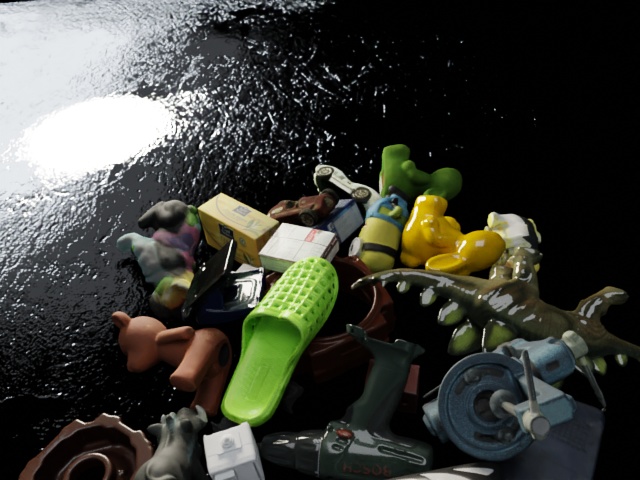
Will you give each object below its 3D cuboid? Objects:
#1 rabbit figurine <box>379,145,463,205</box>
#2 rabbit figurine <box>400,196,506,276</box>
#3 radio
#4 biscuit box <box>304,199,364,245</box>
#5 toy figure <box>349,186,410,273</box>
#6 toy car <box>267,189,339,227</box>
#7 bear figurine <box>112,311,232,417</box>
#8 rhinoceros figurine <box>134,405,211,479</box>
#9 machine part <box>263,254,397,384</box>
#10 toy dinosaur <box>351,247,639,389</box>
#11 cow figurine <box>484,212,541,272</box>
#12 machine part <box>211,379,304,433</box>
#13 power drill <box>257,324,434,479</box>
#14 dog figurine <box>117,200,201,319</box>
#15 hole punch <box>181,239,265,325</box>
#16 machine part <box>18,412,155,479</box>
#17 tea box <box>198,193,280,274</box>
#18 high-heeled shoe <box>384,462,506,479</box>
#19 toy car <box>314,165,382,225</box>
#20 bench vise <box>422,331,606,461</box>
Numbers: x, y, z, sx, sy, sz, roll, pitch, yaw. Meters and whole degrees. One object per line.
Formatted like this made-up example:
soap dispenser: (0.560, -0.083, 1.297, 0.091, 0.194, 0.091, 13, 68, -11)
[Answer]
rabbit figurine: (0.213, -0.115, 1.106, 0.170, 0.121, 0.159, 1, 47, 0)
rabbit figurine: (0.233, 0.010, 0.949, 0.173, 0.121, 0.162, 15, 56, 34)
radio: (0.262, 0.296, 0.668, 0.131, 0.073, 0.229, 17, 45, 26)
biscuit box: (-0.002, -0.003, 1.039, 0.063, 0.059, 0.203, 2, 35, 49)
toy figure: (0.119, -0.014, 1.005, 0.089, 0.082, 0.180, 16, 62, 32)
toy car: (-0.050, -0.058, 1.073, 0.202, 0.053, 0.089, -7, 32, 47)
bear figurine: (-0.242, 0.182, 0.834, 0.196, 0.120, 0.132, 3, 46, 14)
rhinoceros figurine: (-0.192, 0.285, 0.698, 0.073, 0.112, 0.190, -17, 7, 3)
machine part: (0.008, 0.119, 0.893, 0.201, 0.087, 0.202, -21, 42, -15)
toy dinosaur: (0.289, 0.111, 0.812, 0.472, 0.105, 0.198, 20, 56, 16)
cow figurine: (0.360, 0.020, 0.972, 0.098, 0.068, 0.167, 1, 43, 0)
machine part: (-0.094, 0.249, 0.797, 0.084, 0.039, 0.139, 32, 53, 30)
power drill: (0.046, 0.221, 0.724, 0.232, 0.086, 0.207, 12, 72, 13)
dog figurine: (-0.259, 0.042, 0.997, 0.219, 0.108, 0.191, 35, 75, 32)
hole punch: (-0.154, 0.079, 0.877, 0.116, 0.092, 0.142, -36, 29, 22)
machine part: (-0.310, 0.326, 0.727, 0.179, 0.056, 0.179, -3, 41, 3)
tea box: (-0.155, -0.013, 1.058, 0.170, 0.098, 0.068, 26, 50, 34)
high-heeled shoe: (0.093, 0.297, 0.641, 0.145, 0.086, 0.249, -36, 19, -36)
toy car: (0.057, -0.097, 1.136, 0.056, 0.073, 0.202, -30, 45, -25)
bench vise: (0.229, 0.175, 0.609, 0.224, 0.240, 0.129, -17, 82, 1)
